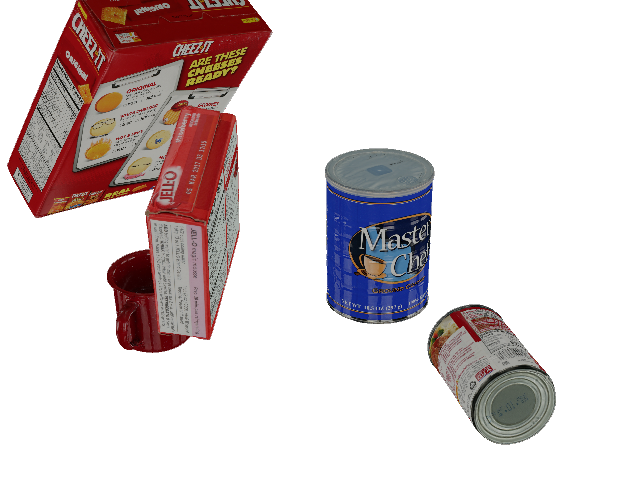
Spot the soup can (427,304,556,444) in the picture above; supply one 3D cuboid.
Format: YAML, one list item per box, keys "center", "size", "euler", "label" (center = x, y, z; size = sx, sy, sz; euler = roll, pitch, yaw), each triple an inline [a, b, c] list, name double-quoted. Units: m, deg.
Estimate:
- center: [0.131, 0.101, 0.823]
  size: [0.068, 0.068, 0.102]
  euler: [0, 23, -14]
  label: "soup can"

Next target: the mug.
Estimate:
- center: [-0.184, 0.073, 1.145]
  size: [0.093, 0.081, 0.117]
  euler: [9, 32, 16]
  label: "mug"

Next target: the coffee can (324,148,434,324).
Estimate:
- center: [0.056, -0.005, 1.031]
  size: [0.103, 0.140, 0.103]
  euler: [-1, 27, 0]
  label: "coffee can"

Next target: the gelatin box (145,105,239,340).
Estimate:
- center: [-0.060, -0.008, 0.514]
  size: [0.030, 0.073, 0.089]
  euler: [7, -42, 4]
  label: "gelatin box"

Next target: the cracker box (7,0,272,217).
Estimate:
- center: [-0.162, -0.123, 0.927]
  size: [0.163, 0.072, 0.214]
  euler: [-18, -24, -42]
  label: "cracker box"
